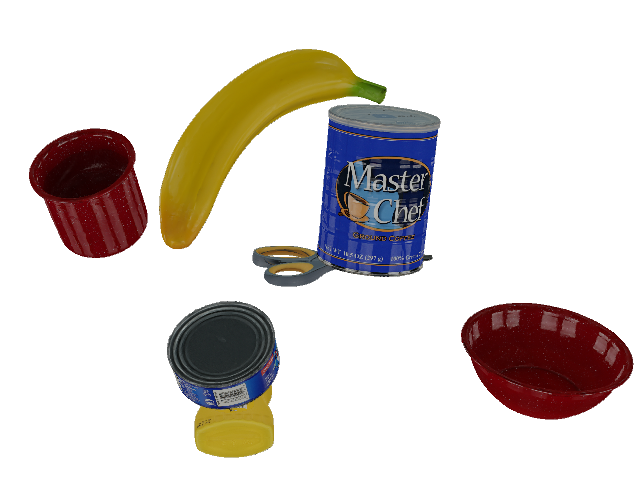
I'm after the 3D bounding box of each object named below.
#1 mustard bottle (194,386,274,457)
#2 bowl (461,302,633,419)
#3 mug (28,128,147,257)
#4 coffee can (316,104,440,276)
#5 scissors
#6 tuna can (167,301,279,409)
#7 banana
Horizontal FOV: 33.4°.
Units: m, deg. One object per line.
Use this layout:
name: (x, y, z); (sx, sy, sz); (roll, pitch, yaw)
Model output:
mustard bottle: (-0.110, 0.197, 1.360); (0.096, 0.058, 0.191); (-4, 26, -3)
bowl: (0.212, 0.122, 1.019); (0.162, 0.055, 0.162); (4, 27, -2)
mug: (-0.202, -0.048, 0.955); (0.093, 0.117, 0.081); (-8, -43, 1)
coffee can: (0.053, -0.049, 0.993); (0.103, 0.140, 0.103); (5, 16, -2)
scissors: (0.023, 0.030, 1.175); (0.202, 0.016, 0.096); (4, 23, 5)
tuna can: (-0.076, 0.091, 0.843); (0.086, 0.086, 0.034); (-5, -45, 5)
banana: (-0.042, -0.072, 0.678); (0.197, 0.070, 0.037); (-40, -21, -29)
